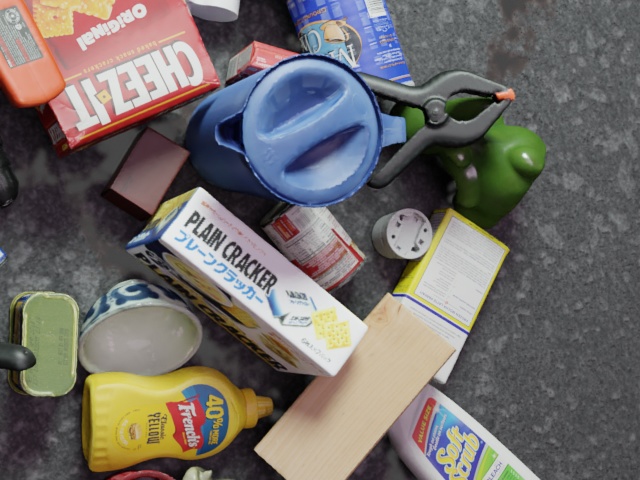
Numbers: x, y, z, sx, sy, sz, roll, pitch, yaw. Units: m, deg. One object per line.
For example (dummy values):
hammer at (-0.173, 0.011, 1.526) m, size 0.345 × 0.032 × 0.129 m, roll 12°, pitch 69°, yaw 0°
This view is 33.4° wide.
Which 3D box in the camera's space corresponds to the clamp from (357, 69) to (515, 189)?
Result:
clamp at (0.107, -0.136, 1.081) m, size 0.171 × 0.039 × 0.120 m, roll -22°, pitch 97°, yaw -1°

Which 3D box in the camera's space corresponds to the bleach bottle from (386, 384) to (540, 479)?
bleach bottle at (0.129, 0.230, 1.175) m, size 0.250 × 0.068 × 0.102 m, roll 41°, pitch 77°, yaw -11°

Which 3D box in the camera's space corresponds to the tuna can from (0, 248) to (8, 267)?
tuna can at (-0.334, 0.032, 0.994) m, size 0.086 × 0.086 × 0.033 m, roll -45°, pitch 104°, yaw -18°

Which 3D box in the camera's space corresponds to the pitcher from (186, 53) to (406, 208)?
pitcher at (-0.038, -0.100, 1.030) m, size 0.149 × 0.243 × 0.145 m, roll 43°, pitch 78°, yaw -19°

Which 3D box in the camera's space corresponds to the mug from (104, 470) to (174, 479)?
mug at (-0.181, 0.280, 1.036) m, size 0.093 × 0.082 × 0.117 m, roll 10°, pitch 80°, yaw -22°

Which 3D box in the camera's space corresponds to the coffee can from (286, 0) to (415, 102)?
coffee can at (0.031, -0.213, 1.144) m, size 0.102 × 0.103 × 0.140 m, roll -20°, pitch 94°, yaw -21°

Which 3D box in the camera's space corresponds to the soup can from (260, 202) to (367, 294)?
soup can at (-0.007, 0.001, 1.133) m, size 0.068 × 0.069 × 0.102 m, roll -43°, pitch 101°, yaw -18°

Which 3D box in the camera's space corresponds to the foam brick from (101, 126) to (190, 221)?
foam brick at (-0.177, -0.067, 1.081) m, size 0.053 × 0.051 × 0.078 m, roll 34°, pitch 75°, yaw -15°

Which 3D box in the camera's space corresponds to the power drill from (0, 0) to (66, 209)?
power drill at (-0.302, -0.129, 0.966) m, size 0.057 × 0.188 × 0.184 m, roll -34°, pitch 99°, yaw -40°

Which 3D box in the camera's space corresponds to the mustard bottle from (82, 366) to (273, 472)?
mustard bottle at (-0.139, 0.175, 1.072) m, size 0.191 × 0.058 × 0.096 m, roll -2°, pitch 107°, yaw -23°

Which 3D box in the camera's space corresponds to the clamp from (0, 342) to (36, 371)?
clamp at (-0.376, 0.111, 0.976) m, size 0.210 × 0.036 × 0.165 m, roll 33°, pitch 115°, yaw 1°

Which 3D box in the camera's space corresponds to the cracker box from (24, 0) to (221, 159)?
cracker box at (-0.213, -0.208, 1.005) m, size 0.164 × 0.072 × 0.213 m, roll -27°, pitch 97°, yaw -21°

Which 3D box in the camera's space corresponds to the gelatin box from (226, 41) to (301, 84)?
gelatin box at (-0.051, -0.175, 1.117) m, size 0.073 × 0.089 × 0.030 m, roll 14°, pitch 81°, yaw -20°

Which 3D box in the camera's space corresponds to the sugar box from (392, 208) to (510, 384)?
sugar box at (0.134, 0.062, 1.197) m, size 0.093 × 0.048 × 0.176 m, roll 32°, pitch 79°, yaw -16°

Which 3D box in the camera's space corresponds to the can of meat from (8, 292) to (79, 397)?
can of meat at (-0.264, 0.099, 1.018) m, size 0.057 × 0.084 × 0.102 m, roll 3°, pitch 85°, yaw -21°

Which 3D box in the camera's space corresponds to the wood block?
wood block at (0.037, 0.163, 1.092) m, size 0.091 × 0.090 × 0.206 m, roll 40°, pitch 87°, yaw 8°
